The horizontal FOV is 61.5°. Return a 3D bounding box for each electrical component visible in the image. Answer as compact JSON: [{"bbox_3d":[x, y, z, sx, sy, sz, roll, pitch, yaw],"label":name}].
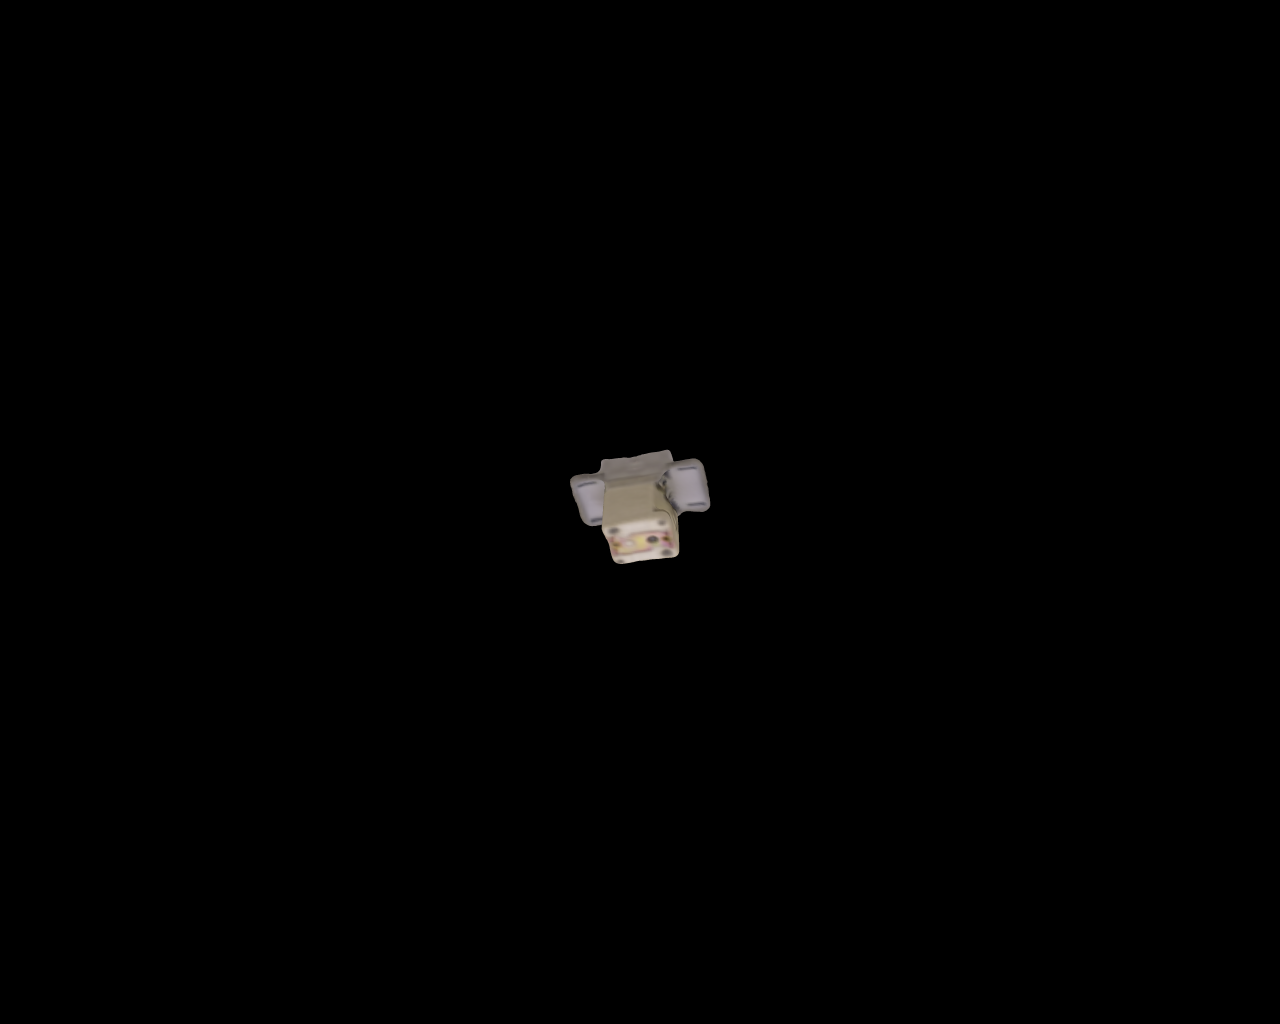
[{"bbox_3d":[0.001,-0.003,0.650,0.081,0.042,0.064,-9,44,9],"label":"electrical component"}]
